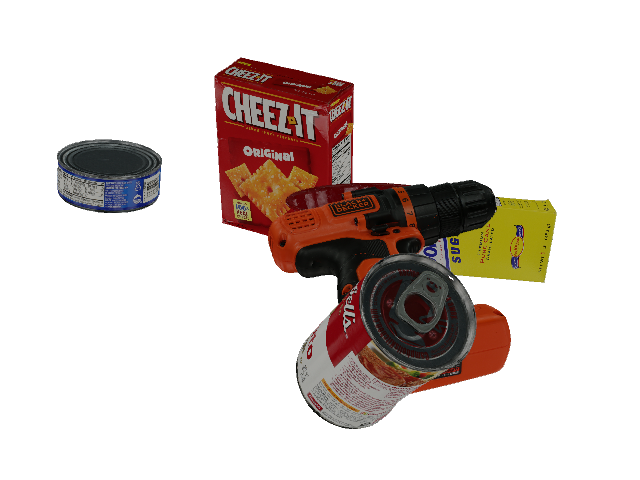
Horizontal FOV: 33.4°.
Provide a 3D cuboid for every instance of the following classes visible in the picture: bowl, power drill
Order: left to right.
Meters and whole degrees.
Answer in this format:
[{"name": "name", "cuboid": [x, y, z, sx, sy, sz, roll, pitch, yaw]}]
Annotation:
[{"name": "bowl", "cuboid": [0.046, -0.017, 1.077, 0.162, 0.055, 0.162, -2, 14, 0]}, {"name": "power drill", "cuboid": [0.068, 0.025, 0.782, 0.184, 0.057, 0.188, -13, 36, -9]}]

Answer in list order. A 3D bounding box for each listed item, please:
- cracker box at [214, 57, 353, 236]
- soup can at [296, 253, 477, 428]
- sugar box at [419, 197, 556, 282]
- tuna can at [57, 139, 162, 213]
[{"name": "cracker box", "cuboid": [-0.046, -0.104, 1.334, 0.164, 0.214, 0.072, 17, 37, 24]}, {"name": "soup can", "cuboid": [0.034, 0.059, 0.601, 0.068, 0.068, 0.102, 0, -27, -24]}, {"name": "sugar box", "cuboid": [0.179, -0.005, 1.249, 0.176, 0.093, 0.048, 3, 22, -3]}, {"name": "tuna can", "cuboid": [-0.176, -0.054, 0.889, 0.086, 0.034, 0.086, 6, 24, -3]}]
